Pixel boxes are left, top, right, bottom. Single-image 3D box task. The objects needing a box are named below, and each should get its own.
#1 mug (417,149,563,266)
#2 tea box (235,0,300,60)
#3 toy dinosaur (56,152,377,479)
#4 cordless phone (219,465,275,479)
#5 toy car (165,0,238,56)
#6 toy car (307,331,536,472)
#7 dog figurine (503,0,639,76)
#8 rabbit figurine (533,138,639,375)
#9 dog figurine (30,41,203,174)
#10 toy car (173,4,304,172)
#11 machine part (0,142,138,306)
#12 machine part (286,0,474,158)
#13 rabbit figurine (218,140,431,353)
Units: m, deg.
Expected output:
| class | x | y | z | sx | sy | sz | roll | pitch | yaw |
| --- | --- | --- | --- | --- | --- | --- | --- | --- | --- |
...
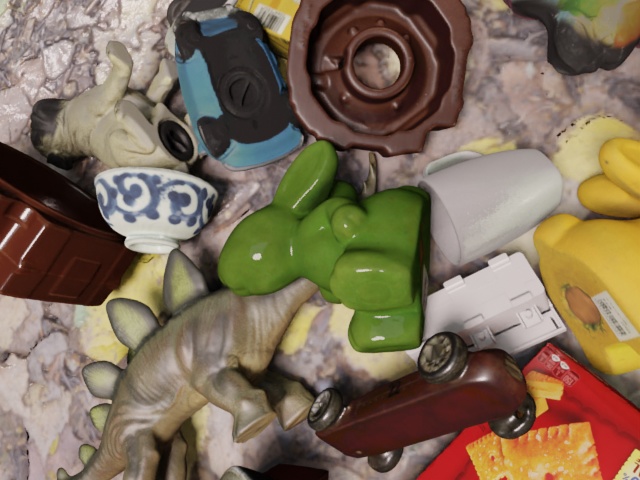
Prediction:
| class | x | y | z | sx | sy | sz | roll | pitch | yaw |
| --- | --- | --- | --- | --- | --- | --- | --- | --- | --- |
| mug | 0.146 | -0.041 | 0.472 | 0.107 | 0.080 | 0.110 | -20 | 41 | -2 |
| tea box | -0.005 | -0.276 | 0.565 | 0.098 | 0.068 | 0.169 | 32 | 91 | 20 |
| toy dinosaur | -0.099 | 0.102 | 0.513 | 0.471 | 0.105 | 0.199 | -36 | 66 | -2 |
| cordless phone | -0.110 | 0.236 | 0.418 | 0.184 | 0.088 | 0.146 | 24 | 93 | 5 |
| toy car | -0.100 | -0.284 | 0.607 | 0.074 | 0.056 | 0.201 | 40 | 93 | 27 |
| toy car | 0.072 | 0.132 | 0.430 | 0.202 | 0.089 | 0.053 | -39 | 23 | 42 |
| dog figurine | 0.226 | -0.249 | 0.465 | 0.219 | 0.108 | 0.191 | 36 | 90 | 17 |
| rabbit figurine | 0.264 | 0.003 | 0.416 | 0.173 | 0.121 | 0.162 | -26 | 63 | -2 |
| dog figurine | -0.238 | -0.104 | 0.610 | 0.191 | 0.121 | 0.172 | -27 | 69 | 27 |
| toy car | -0.094 | -0.145 | 0.548 | 0.109 | 0.103 | 0.161 | -27 | 97 | -26 |
| machine part | -0.304 | -0.025 | 0.552 | 0.202 | 0.201 | 0.087 | 34 | 90 | 21 |
| machine part | 0.052 | -0.161 | 0.500 | 0.179 | 0.056 | 0.179 | 0 | 93 | -3 |
| rabbit figurine | -0.001 | -0.001 | 0.433 | 0.170 | 0.121 | 0.159 | 1 | 63 | 17 |
